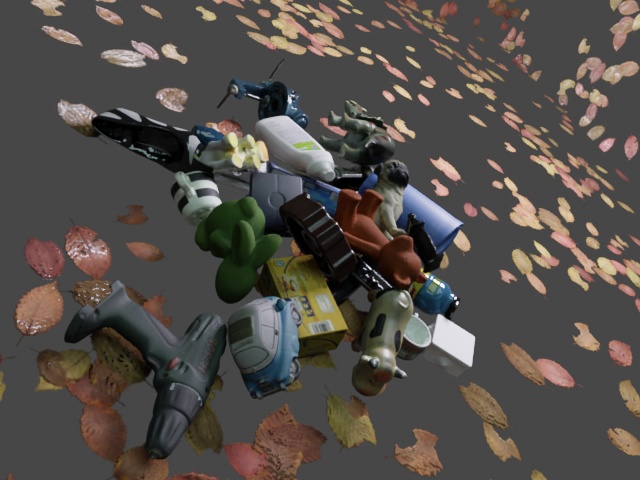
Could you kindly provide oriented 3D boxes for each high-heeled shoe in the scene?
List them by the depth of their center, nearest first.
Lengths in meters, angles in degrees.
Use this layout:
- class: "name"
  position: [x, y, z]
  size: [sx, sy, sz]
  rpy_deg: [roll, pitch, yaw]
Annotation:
- class: "high-heeled shoe"
  position: [-0.325, -0.182, 1.048]
  size: [0.249, 0.086, 0.145]
  rpy_deg: [38, 27, 25]

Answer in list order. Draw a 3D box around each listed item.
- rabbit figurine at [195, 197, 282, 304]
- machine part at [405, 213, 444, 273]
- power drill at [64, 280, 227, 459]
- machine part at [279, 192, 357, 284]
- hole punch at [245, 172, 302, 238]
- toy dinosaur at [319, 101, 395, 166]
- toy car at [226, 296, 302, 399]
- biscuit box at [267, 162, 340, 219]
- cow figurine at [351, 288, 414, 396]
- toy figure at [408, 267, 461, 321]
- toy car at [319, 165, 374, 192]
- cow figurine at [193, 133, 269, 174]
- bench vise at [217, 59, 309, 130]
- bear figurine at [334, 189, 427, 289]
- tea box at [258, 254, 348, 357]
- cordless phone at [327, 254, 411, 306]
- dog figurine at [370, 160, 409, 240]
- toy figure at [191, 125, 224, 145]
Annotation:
- class: "rabbit figurine"
  position: [-0.133, 0.023, 0.929]
  size: [0.121, 0.159, 0.170]
  rpy_deg: [19, 53, -34]
- class: "machine part"
  position: [0.209, 0.011, 1.109]
  size: [0.039, 0.084, 0.139]
  rpy_deg: [-2, 36, -17]
- class: "power drill"
  position: [-0.238, 0.157, 0.737]
  size: [0.207, 0.086, 0.232]
  rpy_deg: [29, 35, 1]
- class: "machine part"
  position: [-0.002, -0.003, 0.990]
  size: [0.056, 0.179, 0.179]
  rpy_deg: [-35, 68, -13]
- class: "hole punch"
  position: [-0.092, -0.071, 1.077]
  size: [0.142, 0.092, 0.116]
  rpy_deg: [6, 50, -18]
- class: "toy dinosaur"
  position: [0.119, -0.244, 1.342]
  size: [0.192, 0.131, 0.405]
  rpy_deg: [5, 23, -18]
- class: "toy car"
  position: [-0.093, 0.149, 0.810]
  size: [0.102, 0.109, 0.162]
  rpy_deg: [44, 31, -42]
- class: "biscuit box"
  position: [-0.027, -0.106, 1.189]
  size: [0.202, 0.059, 0.063]
  rpy_deg: [20, 13, -18]
- class: "cow figurine"
  position: [0.109, 0.174, 0.924]
  size: [0.085, 0.127, 0.195]
  rpy_deg: [26, 70, -9]
- class: "toy figure"
  position: [0.206, 0.097, 1.127]
  size: [0.180, 0.082, 0.089]
  rpy_deg: [31, 16, 10]
- class: "toy car"
  position: [0.055, -0.144, 1.295]
  size: [0.201, 0.073, 0.056]
  rpy_deg: [-8, 56, -41]
- class: "cow figurine"
  position: [-0.169, -0.161, 1.047]
  size: [0.167, 0.098, 0.068]
  rpy_deg: [-18, 95, -69]
- class: "bench vise"
  position: [-0.139, -0.364, 1.364]
  size: [0.240, 0.129, 0.224]
  rpy_deg: [6, 47, -43]
- class: "bear figurine"
  position: [0.117, -0.001, 0.994]
  size: [0.196, 0.131, 0.120]
  rpy_deg: [32, 22, 35]
- class: "tea box"
  position: [-0.034, 0.111, 0.936]
  size: [0.098, 0.068, 0.170]
  rpy_deg: [-4, 49, -26]
- class: "cordless phone"
  position: [0.077, 0.109, 1.037]
  size: [0.147, 0.088, 0.184]
  rpy_deg: [44, 49, 14]
- class: "dog figurine"
  position: [0.110, -0.085, 1.174]
  size: [0.172, 0.121, 0.190]
  rpy_deg: [6, 68, -11]
- class: "toy figure"
  position: [-0.210, -0.207, 1.187]
  size: [0.154, 0.064, 0.058]
  rpy_deg: [19, 1, -24]
